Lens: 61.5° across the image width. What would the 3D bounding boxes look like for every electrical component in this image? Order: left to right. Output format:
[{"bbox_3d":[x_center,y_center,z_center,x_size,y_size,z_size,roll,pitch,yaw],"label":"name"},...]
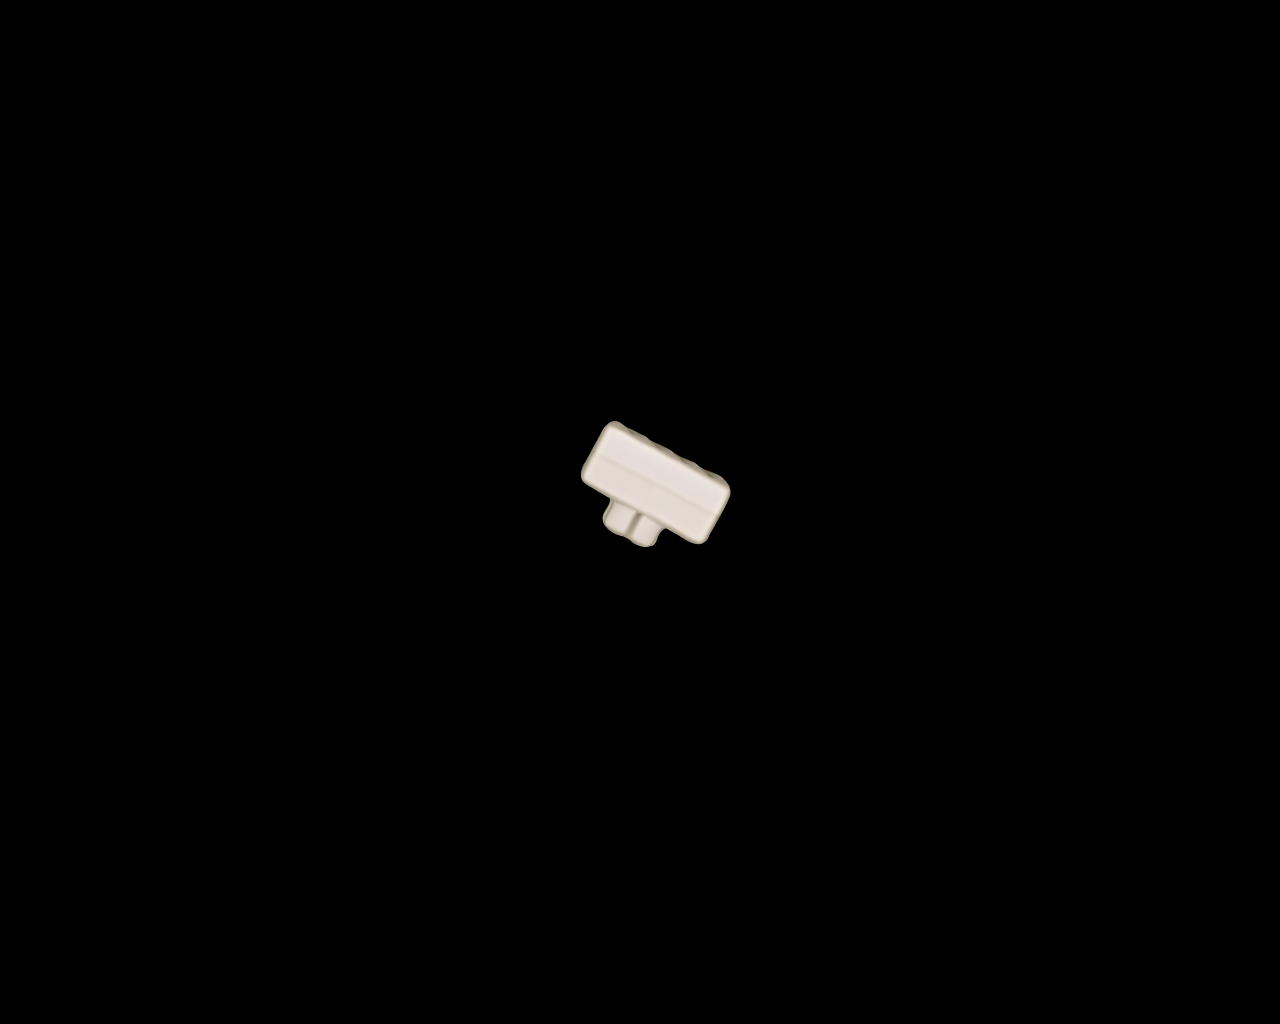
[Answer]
[{"bbox_3d":[0.001,-0.003,0.650,0.083,0.075,0.047,28,7,-4],"label":"electrical component"}]
